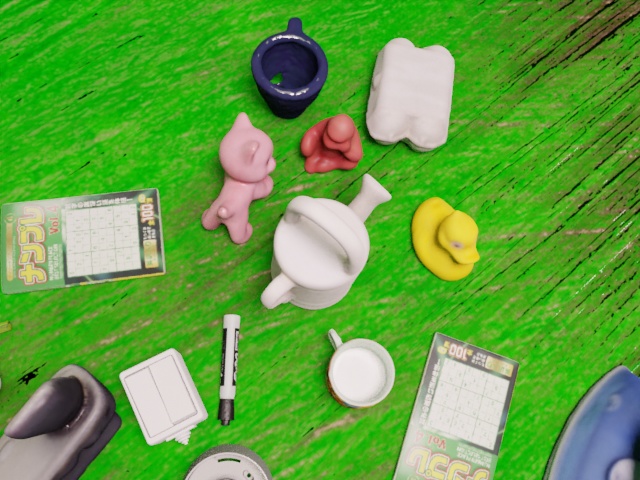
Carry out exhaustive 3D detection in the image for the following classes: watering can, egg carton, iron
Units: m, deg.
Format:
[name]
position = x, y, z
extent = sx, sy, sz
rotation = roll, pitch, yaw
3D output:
[watering can]
position = 0.004, 0.001, 0.606
extent = 0.101, 0.194, 0.173
rotation = 22, 72, 1
[egg carton]
position = 0.117, -0.189, 0.743
extent = 0.107, 0.069, 0.150
rotation = 10, 72, -4
[iron]
position = 0.324, 0.247, 0.597
extent = 0.118, 0.141, 0.258
rotation = 22, 72, 1

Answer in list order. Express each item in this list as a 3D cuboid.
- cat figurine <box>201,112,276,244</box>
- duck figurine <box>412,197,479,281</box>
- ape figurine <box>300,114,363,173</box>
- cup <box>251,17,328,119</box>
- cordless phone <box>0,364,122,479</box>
[cat figurine]
position = -0.091, -0.074, 0.657
extent = 0.067, 0.117, 0.128
rotation = 20, 72, 0
[duck figurine]
position = 0.156, -0.009, 0.684
extent = 0.077, 0.086, 0.104
rotation = -19, 76, -12
[ape figurine]
position = 0.019, -0.123, 0.699
extent = 0.078, 0.092, 0.076
rotation = 32, 72, 4
[cup]
position = -0.039, -0.207, 0.716
extent = 0.091, 0.095, 0.118
rotation = 5, 72, -5
[cordless phone]
position = -0.266, 0.184, 0.522
extent = 0.094, 0.185, 0.148
rotation = 32, 72, 4
